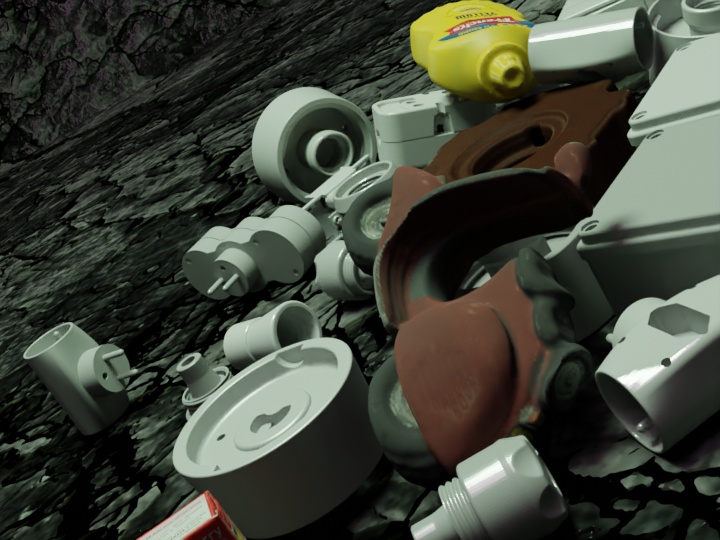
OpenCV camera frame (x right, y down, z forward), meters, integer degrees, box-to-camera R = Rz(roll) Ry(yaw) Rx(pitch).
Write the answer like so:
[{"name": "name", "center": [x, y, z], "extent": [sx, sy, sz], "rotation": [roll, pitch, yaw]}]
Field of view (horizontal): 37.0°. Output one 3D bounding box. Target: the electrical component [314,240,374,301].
[{"name": "electrical component", "center": [0.000, 0.000, 0.752], "extent": [0.062, 0.043, 0.043], "rotation": [-2, 35, 51]}]

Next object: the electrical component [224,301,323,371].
[{"name": "electrical component", "center": [-0.063, 0.048, 0.735], "extent": [0.065, 0.044, 0.044], "rotation": [-17, 24, 45]}]

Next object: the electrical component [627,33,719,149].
[{"name": "electrical component", "center": [0.230, -0.100, 0.636], "extent": [0.109, 0.056, 0.108], "rotation": [-12, 28, 43]}]

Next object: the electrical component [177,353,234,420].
[{"name": "electrical component", "center": [-0.090, 0.080, 0.667], "extent": [0.043, 0.062, 0.043], "rotation": [-28, 21, 11]}]

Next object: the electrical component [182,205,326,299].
[{"name": "electrical component", "center": [-0.098, -0.003, 0.885], "extent": [0.138, 0.052, 0.073], "rotation": [-13, 27, 42]}]

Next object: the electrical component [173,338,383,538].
[{"name": "electrical component", "center": [-0.036, 0.093, 0.565], "extent": [0.108, 0.060, 0.108], "rotation": [-28, 20, 11]}]

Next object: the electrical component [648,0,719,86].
[{"name": "electrical component", "center": [0.253, -0.166, 0.766], "extent": [0.099, 0.064, 0.099], "rotation": [-14, 35, 10]}]

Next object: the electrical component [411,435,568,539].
[{"name": "electrical component", "center": [0.052, 0.100, 0.449], "extent": [0.062, 0.043, 0.043], "rotation": [-31, 20, 6]}]

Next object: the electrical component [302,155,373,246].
[{"name": "electrical component", "center": [-0.004, -0.056, 0.889], "extent": [0.081, 0.042, 0.064], "rotation": [-43, 25, -25]}]

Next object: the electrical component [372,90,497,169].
[{"name": "electrical component", "center": [0.062, -0.110, 0.869], "extent": [0.095, 0.059, 0.053], "rotation": [-11, 21, -6]}]

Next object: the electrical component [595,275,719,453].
[{"name": "electrical component", "center": [0.138, 0.035, 0.475], "extent": [0.077, 0.043, 0.079], "rotation": [-35, 21, -9]}]

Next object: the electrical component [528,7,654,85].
[{"name": "electrical component", "center": [0.171, -0.154, 0.766], "extent": [0.077, 0.043, 0.079], "rotation": [-2, -6, 34]}]

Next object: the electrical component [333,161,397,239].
[{"name": "electrical component", "center": [0.015, -0.045, 0.814], "extent": [0.078, 0.057, 0.058], "rotation": [-13, 27, 42]}]

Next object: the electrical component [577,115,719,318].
[{"name": "electrical component", "center": [0.183, -0.031, 0.543], "extent": [0.109, 0.056, 0.108], "rotation": [-9, 30, 46]}]

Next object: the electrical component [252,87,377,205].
[{"name": "electrical component", "center": [-0.036, -0.107, 0.966], "extent": [0.108, 0.108, 0.060], "rotation": [-37, 27, -14]}]

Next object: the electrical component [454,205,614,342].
[{"name": "electrical component", "center": [0.091, -0.002, 0.603], "extent": [0.108, 0.060, 0.108], "rotation": [-27, 21, 11]}]

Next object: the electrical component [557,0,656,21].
[{"name": "electrical component", "center": [0.218, -0.202, 0.880], "extent": [0.096, 0.061, 0.061], "rotation": [-19, 24, 31]}]

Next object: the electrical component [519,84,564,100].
[{"name": "electrical component", "center": [0.156, -0.156, 0.890], "extent": [0.043, 0.043, 0.081], "rotation": [-40, 22, -21]}]

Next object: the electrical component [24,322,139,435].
[{"name": "electrical component", "center": [-0.200, 0.078, 0.809], "extent": [0.079, 0.077, 0.043], "rotation": [-19, 24, 31]}]
